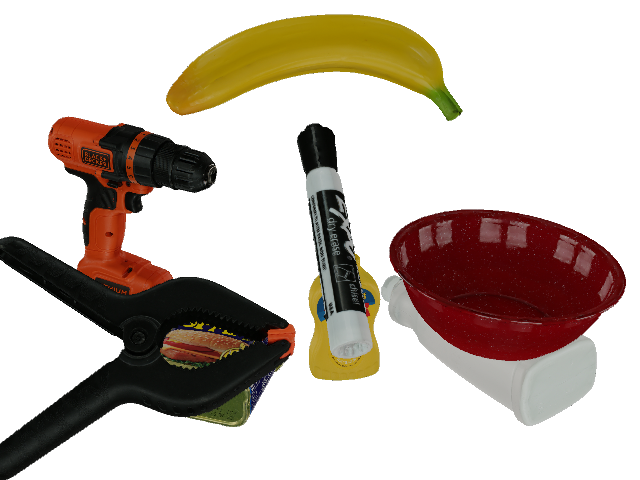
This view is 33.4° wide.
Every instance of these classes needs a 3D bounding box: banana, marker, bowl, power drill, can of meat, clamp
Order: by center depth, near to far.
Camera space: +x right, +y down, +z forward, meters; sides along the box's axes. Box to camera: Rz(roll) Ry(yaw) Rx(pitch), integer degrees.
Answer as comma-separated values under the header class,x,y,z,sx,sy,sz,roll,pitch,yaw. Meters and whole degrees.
class,x,y,z,sx,sy,sz,roll,pitch,yaw
marker,0.005,-0.004,0.498,0.020,0.121,0.020,-7,-30,-4
banana,-0.002,-0.115,0.693,0.197,0.069,0.037,-1,-24,-13
clamp,-0.123,0.061,0.701,0.210,0.164,0.036,-9,-24,-6
bowl,0.126,0.036,0.746,0.162,0.055,0.162,3,28,-2
can of meat,-0.091,0.104,0.889,0.102,0.057,0.083,9,31,14
power drill,-0.186,-0.025,1.077,0.185,0.188,0.057,16,31,22

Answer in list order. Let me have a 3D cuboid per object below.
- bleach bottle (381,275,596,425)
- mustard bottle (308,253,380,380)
class,x,y,z,sx,sy,sz,roll,pitch,yaw
bleach bottle,0.143,0.090,1.046,0.102,0.068,0.251,-20,29,-31
mustard bottle,0.032,0.092,1.441,0.096,0.192,0.058,-2,20,-6
